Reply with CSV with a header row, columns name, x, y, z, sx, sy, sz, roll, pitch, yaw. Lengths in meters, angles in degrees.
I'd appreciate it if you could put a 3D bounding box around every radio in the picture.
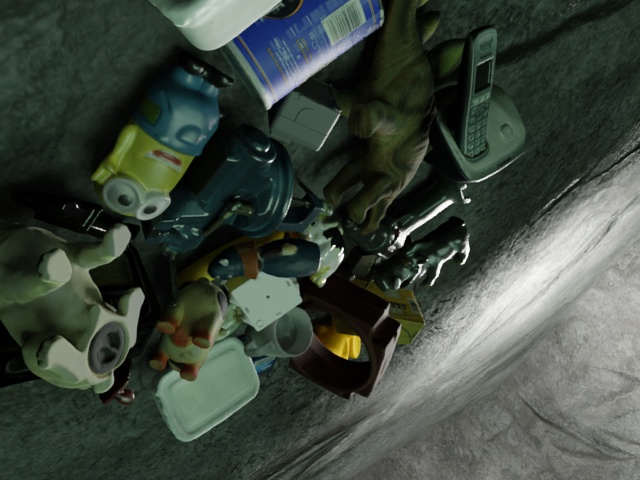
name,x,y,z,sx,sy,sz,roll,pitch,yaw
radio,-0.300,0.077,0.582,0.229,0.131,0.073,-6,139,-41

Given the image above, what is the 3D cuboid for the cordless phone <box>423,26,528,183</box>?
name,x,y,z,sx,sy,sz,roll,pitch,yaw
cordless phone,0.201,-0.175,0.654,0.146,0.089,0.184,-30,137,-31

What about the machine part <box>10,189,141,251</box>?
name,x,y,z,sx,sy,sz,roll,pitch,yaw
machine part,-0.249,-0.019,0.573,0.138,0.084,0.039,46,52,-69

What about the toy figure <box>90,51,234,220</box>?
name,x,y,z,sx,sy,sz,roll,pitch,yaw
toy figure,-0.158,-0.100,0.540,0.082,0.089,0.180,30,103,-18

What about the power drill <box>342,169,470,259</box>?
name,x,y,z,sx,sy,sz,roll,pitch,yaw
power drill,0.155,-0.048,0.933,0.207,0.086,0.231,-44,150,4

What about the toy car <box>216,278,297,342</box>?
name,x,y,z,sx,sy,sz,roll,pitch,yaw
toy car,-0.128,0.105,0.869,0.202,0.056,0.073,-31,149,-12

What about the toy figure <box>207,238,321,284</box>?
name,x,y,z,sx,sy,sz,roll,pitch,yaw
toy figure,-0.077,0.029,0.738,0.154,0.058,0.064,-2,119,-15

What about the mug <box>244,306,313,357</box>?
name,x,y,z,sx,sy,sz,roll,pitch,yaw
mug,-0.083,0.163,0.901,0.107,0.080,0.109,-16,-162,48

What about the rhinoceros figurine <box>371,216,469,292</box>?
name,x,y,z,sx,sy,sz,roll,pitch,yaw
rhinoceros figurine,0.178,0.031,0.934,0.190,0.073,0.112,-30,155,-9

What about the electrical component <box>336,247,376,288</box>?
name,x,y,z,sx,sy,sz,roll,pitch,yaw
electrical component,0.080,0.052,1.022,0.102,0.045,0.078,3,132,-48

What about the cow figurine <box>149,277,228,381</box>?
name,x,y,z,sx,sy,sz,roll,pitch,yaw
cow figurine,-0.174,0.121,0.733,0.194,0.085,0.127,116,-4,-48

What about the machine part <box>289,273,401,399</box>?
name,x,y,z,sx,sy,sz,roll,pitch,yaw
machine part,0.029,0.173,0.957,0.087,0.202,0.200,-42,152,-48

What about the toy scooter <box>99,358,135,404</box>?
name,x,y,z,sx,sy,sz,roll,pitch,yaw
toy scooter,-0.296,0.148,0.679,0.075,0.135,0.183,-43,148,12

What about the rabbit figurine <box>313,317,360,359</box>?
name,x,y,z,sx,sy,sz,roll,pitch,yaw
rabbit figurine,0.038,0.209,1.132,0.173,0.122,0.162,-55,150,-8

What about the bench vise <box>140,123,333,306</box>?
name,x,y,z,sx,sy,sz,roll,pitch,yaw
bench vise,-0.089,-0.038,0.661,0.240,0.129,0.223,6,131,-44

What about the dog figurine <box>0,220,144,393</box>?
name,x,y,z,sx,sy,sz,roll,pitch,yaw
dog figurine,-0.278,0.054,0.498,0.121,0.191,0.172,-18,112,-69

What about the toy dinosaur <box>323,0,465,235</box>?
name,x,y,z,sx,sy,sz,roll,pitch,yaw
toy dinosaur,0.096,-0.177,0.684,0.198,0.105,0.470,-30,145,-26

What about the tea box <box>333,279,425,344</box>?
name,x,y,z,sx,sy,sz,roll,pitch,yaw
tea box,0.111,0.141,1.067,0.169,0.098,0.068,14,126,-21

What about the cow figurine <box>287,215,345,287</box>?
name,x,y,z,sx,sy,sz,roll,pitch,yaw
cow figurine,0.000,-0.002,0.841,0.098,0.068,0.167,-44,155,-15

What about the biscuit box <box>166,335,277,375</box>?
name,x,y,z,sx,sy,sz,roll,pitch,yaw
biscuit box,-0.175,0.226,0.978,0.202,0.063,0.059,-13,141,-36
